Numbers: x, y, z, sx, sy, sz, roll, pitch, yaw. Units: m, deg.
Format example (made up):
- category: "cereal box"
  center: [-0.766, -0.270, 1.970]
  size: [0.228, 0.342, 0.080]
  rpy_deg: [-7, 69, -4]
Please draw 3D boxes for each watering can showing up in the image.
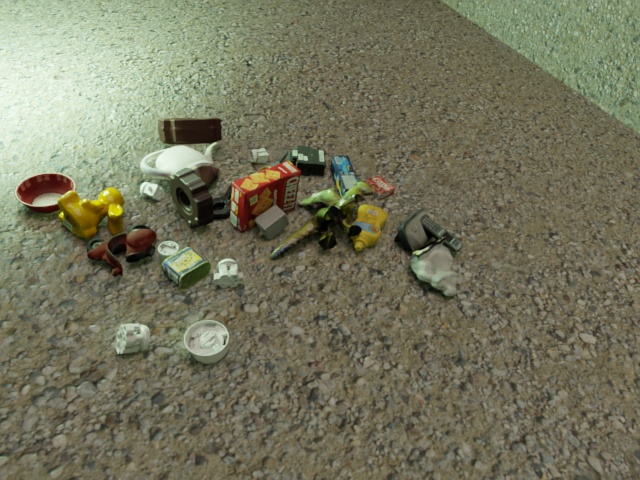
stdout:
- category: "watering can"
  center: [-0.411, -0.254, 1.704]
  size: [0.227, 0.102, 0.352]
  rpy_deg: [35, 39, 28]

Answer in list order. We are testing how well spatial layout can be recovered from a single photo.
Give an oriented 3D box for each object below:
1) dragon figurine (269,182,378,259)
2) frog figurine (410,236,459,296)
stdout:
- category: "dragon figurine"
  center: [0.005, -0.081, 1.605]
  size: [0.412, 0.120, 0.246]
  rpy_deg: [-23, 26, -9]
- category: "frog figurine"
  center: [0.343, 0.089, 1.501]
  size: [0.139, 0.121, 0.160]
  rpy_deg: [-26, 88, -45]
